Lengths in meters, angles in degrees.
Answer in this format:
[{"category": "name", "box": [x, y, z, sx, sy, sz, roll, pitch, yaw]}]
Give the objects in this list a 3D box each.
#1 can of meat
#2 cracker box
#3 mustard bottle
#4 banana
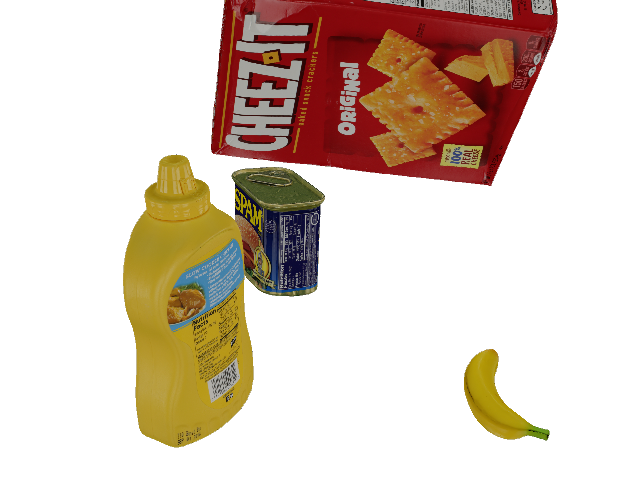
[{"category": "can of meat", "box": [-0.038, -0.008, 0.909, 0.057, 0.084, 0.102, -7, 22, -22]}, {"category": "cracker box", "box": [0.036, -0.120, 0.739, 0.213, 0.072, 0.164, 6, -35, -6]}, {"category": "mustard bottle", "box": [-0.088, 0.035, 0.703, 0.058, 0.192, 0.096, 16, 33, 30]}, {"category": "banana", "box": [0.206, 0.185, 1.274, 0.069, 0.037, 0.198, 9, 23, -14]}]
